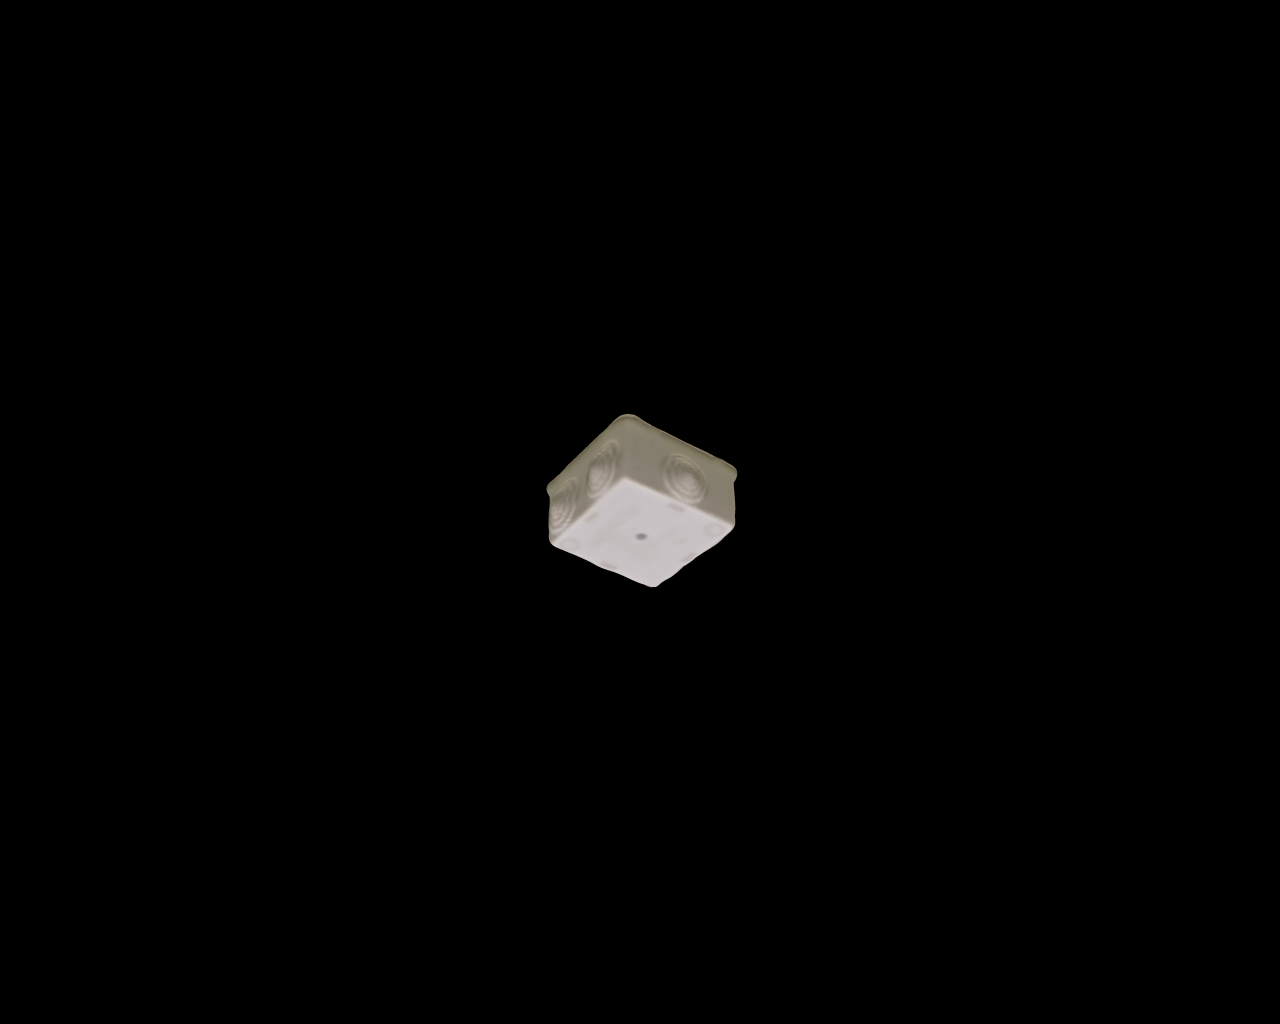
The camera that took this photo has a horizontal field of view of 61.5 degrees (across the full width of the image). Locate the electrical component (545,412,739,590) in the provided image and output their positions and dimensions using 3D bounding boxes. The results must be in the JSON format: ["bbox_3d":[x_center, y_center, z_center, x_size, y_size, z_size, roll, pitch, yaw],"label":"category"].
[{"bbox_3d":[0.001,-0.003,0.650,0.100,0.048,0.099,25,-44,-28],"label":"electrical component"}]
